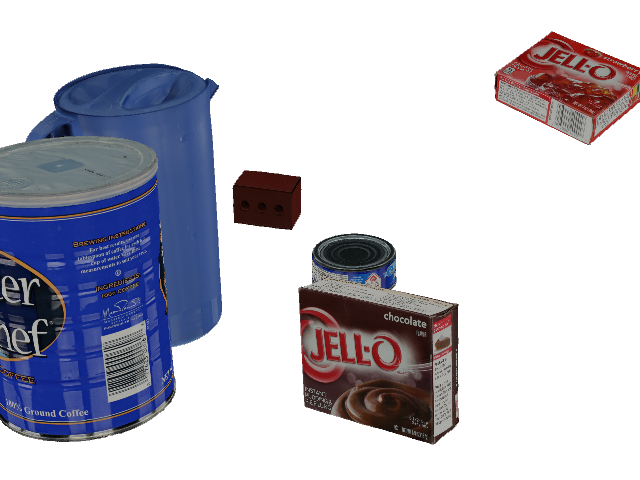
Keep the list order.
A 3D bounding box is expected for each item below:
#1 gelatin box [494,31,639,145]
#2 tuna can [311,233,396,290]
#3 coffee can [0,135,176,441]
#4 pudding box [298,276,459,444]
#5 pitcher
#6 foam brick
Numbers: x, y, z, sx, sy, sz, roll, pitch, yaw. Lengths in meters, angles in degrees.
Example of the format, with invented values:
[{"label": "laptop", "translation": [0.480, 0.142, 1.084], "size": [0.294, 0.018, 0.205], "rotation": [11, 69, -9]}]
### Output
[{"label": "gelatin box", "translation": [0.187, -0.117, 0.802], "size": [0.089, 0.030, 0.073], "rotation": [33, 55, 32]}, {"label": "tuna can", "translation": [0.034, 0.025, 1.068], "size": [0.086, 0.034, 0.086], "rotation": [-1, 25, 0]}, {"label": "coffee can", "translation": [-0.135, 0.024, 0.587], "size": [0.103, 0.140, 0.103], "rotation": [-2, 22, 0]}, {"label": "pudding box", "translation": [0.039, 0.078, 0.724], "size": [0.114, 0.090, 0.039], "rotation": [9, 20, 36]}, {"label": "pitcher", "translation": [-0.162, -0.025, 0.954], "size": [0.149, 0.243, 0.145], "rotation": [-1, 27, 5]}, {"label": "foam brick", "translation": [-0.066, -0.051, 1.335], "size": [0.078, 0.053, 0.051], "rotation": [7, 29, 12]}]
